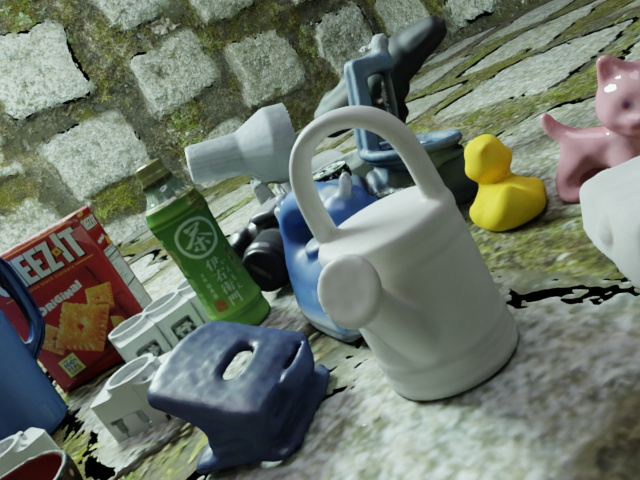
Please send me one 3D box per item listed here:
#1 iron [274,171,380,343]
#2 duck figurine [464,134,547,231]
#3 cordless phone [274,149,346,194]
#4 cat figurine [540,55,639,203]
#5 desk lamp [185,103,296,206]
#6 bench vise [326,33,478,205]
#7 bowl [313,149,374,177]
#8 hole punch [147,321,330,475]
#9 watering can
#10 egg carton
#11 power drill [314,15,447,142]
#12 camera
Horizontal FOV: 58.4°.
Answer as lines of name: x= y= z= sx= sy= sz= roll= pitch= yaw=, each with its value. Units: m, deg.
iron: x=0.005 y=0.002 z=0.571 sx=0.119 sy=0.141 sz=0.257 roll=-36 pitch=16 yaw=-21
duck figurine: x=0.176 y=-0.063 z=0.573 sx=0.077 sy=0.086 sz=0.104 roll=-26 pitch=15 yaw=13
cordless phone: x=-0.027 y=-0.141 z=1.012 sx=0.148 sy=0.185 sz=0.094 roll=-35 pitch=16 yaw=-18
cat figurine: x=0.256 y=-0.105 z=0.499 sx=0.127 sy=0.118 sz=0.067 roll=-13 pitch=22 yaw=46
desk lamp: x=-0.100 y=-0.081 z=0.896 sx=0.203 sy=0.214 sz=0.117 roll=-31 pitch=15 yaw=-6
bench vise: x=0.067 y=-0.105 z=0.652 sx=0.208 sy=0.220 sz=0.121 roll=-34 pitch=16 yaw=-15
bowl: x=0.042 y=-0.087 z=0.921 sx=0.167 sy=0.075 sz=0.167 roll=-27 pitch=15 yaw=8
hole punch: x=-0.058 y=0.108 z=0.441 sx=0.101 sy=0.091 sz=0.109 roll=-22 pitch=17 yaw=27
watering can: x=0.049 y=0.004 z=0.379 sx=0.101 sy=0.194 sz=0.173 roll=-28 pitch=15 yaw=6
egg carton: x=0.226 y=-0.013 z=0.349 sx=0.107 sy=0.069 sz=0.150 roll=-26 pitch=15 yaw=13
power drill: x=0.110 y=-0.169 z=0.803 sx=0.229 sy=0.209 sz=0.076 roll=-19 pitch=19 yaw=35
camera: x=-0.068 y=0.008 z=0.769 sx=0.143 sy=0.101 sz=0.137 roll=-21 pitch=17 yaw=28
